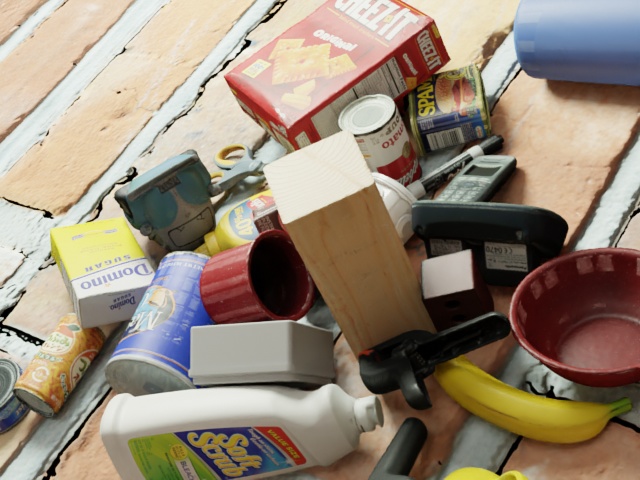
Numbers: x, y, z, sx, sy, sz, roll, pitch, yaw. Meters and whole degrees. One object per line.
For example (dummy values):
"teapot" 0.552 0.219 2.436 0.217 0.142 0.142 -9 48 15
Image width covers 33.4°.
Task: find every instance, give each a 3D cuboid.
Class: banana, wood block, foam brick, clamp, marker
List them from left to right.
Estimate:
"clamp" 0.028 0.221 0.867 0.164 0.036 0.210 -32 9 3
"wood block" 0.033 0.010 1.010 0.090 0.206 0.091 -24 41 3
"clamp" 0.094 0.103 0.959 0.120 0.039 0.172 -30 11 -19
"marker" 0.151 -0.082 1.180 0.121 0.020 0.020 -31 42 -4
"foam brick" 0.131 0.056 1.010 0.053 0.078 0.051 -14 44 17
"banana" 0.168 0.139 0.942 0.198 0.037 0.069 16 28 34

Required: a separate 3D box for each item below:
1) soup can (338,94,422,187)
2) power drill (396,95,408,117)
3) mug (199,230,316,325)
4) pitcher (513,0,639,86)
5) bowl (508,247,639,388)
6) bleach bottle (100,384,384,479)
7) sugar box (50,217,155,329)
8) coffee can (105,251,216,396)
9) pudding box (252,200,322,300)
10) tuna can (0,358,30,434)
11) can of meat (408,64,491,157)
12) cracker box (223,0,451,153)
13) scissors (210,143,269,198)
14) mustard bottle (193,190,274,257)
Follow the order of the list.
"soup can" 0.067 -0.102 1.182 0.068 0.102 0.068 -15 43 14
"power drill" 0.027 -0.191 1.324 0.188 0.057 0.184 3 50 30
"mug" -0.057 0.048 1.065 0.082 0.117 0.093 -18 60 41
"pitcher" 0.343 -0.235 1.155 0.243 0.145 0.148 8 16 37
"bowl" 0.249 0.077 0.933 0.162 0.055 0.162 -12 36 8
"bleach bottle" -0.067 0.172 0.979 0.251 0.102 0.068 -13 27 16
"sugar box" -0.246 0.033 1.216 0.093 0.048 0.176 -11 27 -20
"coffee can" -0.145 0.097 1.095 0.103 0.102 0.140 0 48 28
"pudding box" -0.007 0.001 1.109 0.090 0.113 0.039 -25 22 3
"tuna can" -0.361 0.174 1.183 0.086 0.033 0.086 -15 43 14
"can of meat" 0.149 -0.151 1.223 0.084 0.057 0.102 -12 44 14
"cracker box" 0.017 -0.202 1.245 0.213 0.072 0.164 -38 43 -8
"scissors" -0.091 -0.073 1.269 0.096 0.016 0.202 -46 30 -7
"mustard bottle" -0.054 -0.018 1.195 0.191 0.058 0.096 -25 40 3
